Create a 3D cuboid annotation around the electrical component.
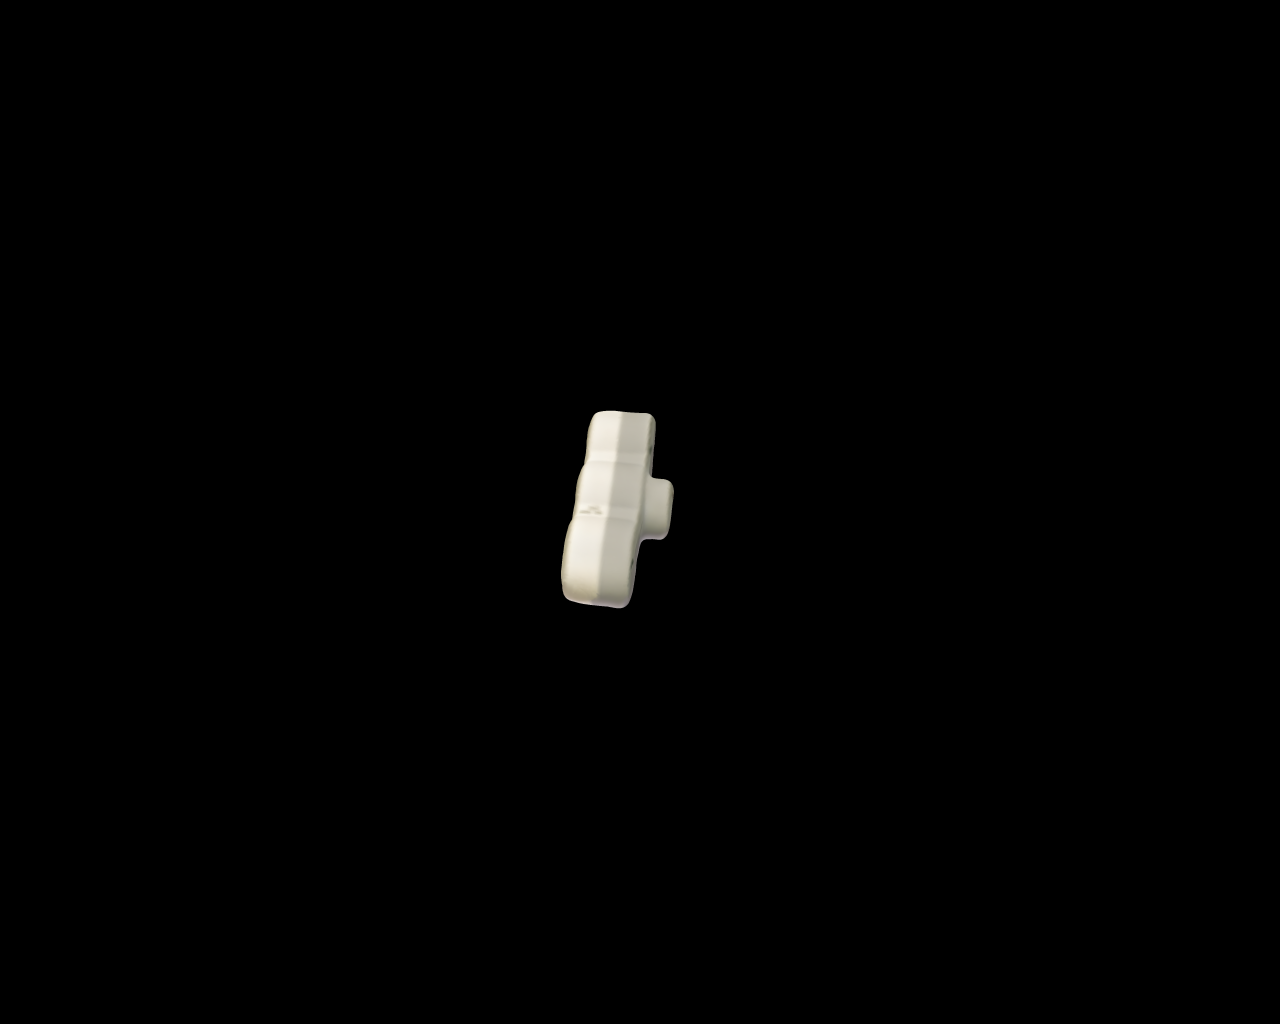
[{"bbox_3d":[0.001,-0.003,0.650,0.074,0.138,0.052,5,-39,5],"label":"electrical component"}]
